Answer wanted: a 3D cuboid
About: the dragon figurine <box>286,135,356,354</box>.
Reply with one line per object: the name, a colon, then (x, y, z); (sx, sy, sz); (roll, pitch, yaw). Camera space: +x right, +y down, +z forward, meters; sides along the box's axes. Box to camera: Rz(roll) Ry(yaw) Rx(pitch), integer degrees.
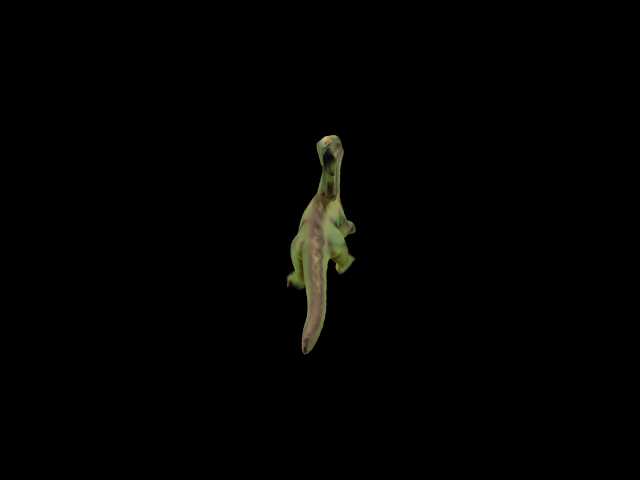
dragon figurine: (0.003, -0.043, 0.850); (0.122, 0.237, 0.420); (1, 36, 2)
